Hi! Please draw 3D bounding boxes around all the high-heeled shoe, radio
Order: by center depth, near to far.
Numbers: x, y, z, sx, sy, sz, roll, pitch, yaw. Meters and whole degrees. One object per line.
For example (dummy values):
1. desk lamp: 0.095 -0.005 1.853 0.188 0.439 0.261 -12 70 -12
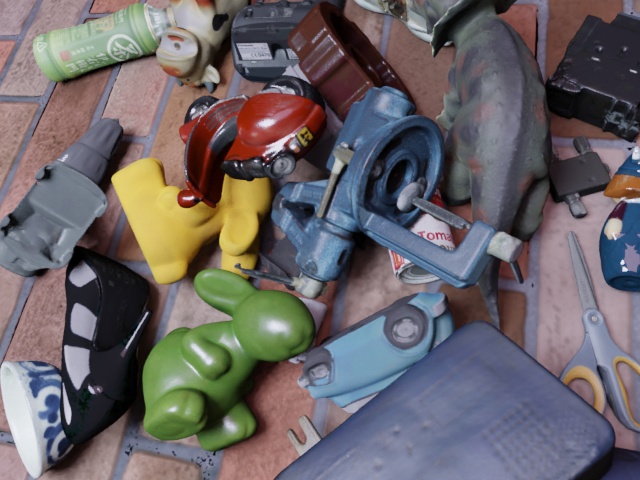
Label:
1. radio: 0.082 0.174 0.394 0.229 0.073 0.131 -37 49 -5
2. high-heeled shoe: -0.253 0.101 0.587 0.249 0.086 0.145 27 86 50

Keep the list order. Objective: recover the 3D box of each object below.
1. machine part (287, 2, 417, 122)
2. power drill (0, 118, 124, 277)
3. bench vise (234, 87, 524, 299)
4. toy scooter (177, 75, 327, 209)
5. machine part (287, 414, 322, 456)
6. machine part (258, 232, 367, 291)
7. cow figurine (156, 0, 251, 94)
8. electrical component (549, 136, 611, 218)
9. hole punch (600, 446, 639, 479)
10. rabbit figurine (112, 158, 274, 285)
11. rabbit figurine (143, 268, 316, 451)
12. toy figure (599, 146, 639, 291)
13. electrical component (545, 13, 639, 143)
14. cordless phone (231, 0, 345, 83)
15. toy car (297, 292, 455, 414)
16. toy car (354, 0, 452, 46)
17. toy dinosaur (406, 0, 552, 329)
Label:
1. machine part: 0.038 -0.187 0.610 0.056 0.179 0.179 -37 61 25
2. power drill: -0.300 -0.054 0.626 0.232 0.086 0.207 -56 31 -6
3. bench vise: 0.062 -0.019 0.491 0.241 0.128 0.223 32 91 38
4. toy scooter: -0.083 -0.091 0.544 0.184 0.075 0.135 1 60 32
5. machine part: 0.040 0.263 0.462 0.079 0.079 0.243 -35 65 -5
6. machine part: -0.001 -0.002 0.611 0.139 0.039 0.084 -38 70 -8
7. cow figurine: -0.160 -0.293 0.740 0.086 0.127 0.195 15 56 17
8. electrical component: 0.283 -0.069 0.588 0.063 0.021 0.094 -14 64 5
9. hole punch: 0.235 0.203 0.431 0.142 0.115 0.092 7 60 15
10. rabbit figurine: -0.126 -0.032 0.612 0.173 0.121 0.162 -26 60 -21
11. rabbit figurine: -0.078 0.106 0.537 0.170 0.121 0.159 -34 41 13
12. toy figure: 0.316 -0.027 0.541 0.058 0.064 0.154 0 63 38
13. electrical component: 0.336 -0.194 0.614 0.115 0.058 0.134 29 75 20
14. cordless phone: -0.038 -0.306 0.743 0.147 0.088 0.184 4 56 15
15. toy car: 0.065 0.120 0.509 0.162 0.109 0.103 -31 83 7
16. toy car: 0.104 -0.325 0.711 0.202 0.073 0.056 38 78 24
17. toy dinosaur: 0.176 -0.129 0.545 0.131 0.192 0.405 -9 64 10
